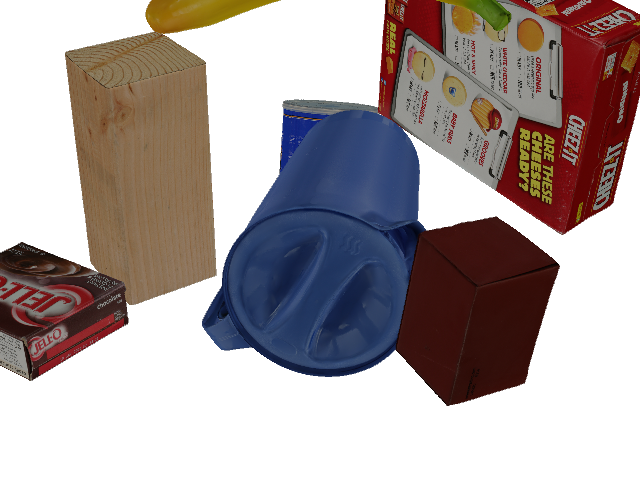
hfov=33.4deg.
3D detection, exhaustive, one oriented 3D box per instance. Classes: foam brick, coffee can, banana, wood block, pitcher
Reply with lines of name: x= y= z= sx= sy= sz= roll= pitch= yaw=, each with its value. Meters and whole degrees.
foam brick: x=0.078 y=0.035 z=0.543 sx=0.052 sy=0.078 sz=0.051 roll=-11 pitch=38 yaw=-28
coffee can: x=0.006 y=-0.077 z=1.149 sx=0.103 sy=0.140 sz=0.103 roll=4 pitch=12 yaw=-1
banana: x=0.004 y=-0.145 z=0.580 sx=0.197 sy=0.069 sz=0.037 roll=-4 pitch=-41 yaw=-8
wood block: x=-0.153 y=-0.061 z=0.922 sx=0.090 sy=0.206 sz=0.090 roll=-19 pitch=37 yaw=-28
pitcher: x=0.006 y=-0.008 z=0.828 sx=0.149 sy=0.145 sz=0.242 roll=13 pitch=27 yaw=4

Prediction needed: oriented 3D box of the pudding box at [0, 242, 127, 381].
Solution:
pudding box: x=-0.204 y=0.046 z=0.739 sx=0.114 sy=0.039 sz=0.089 roll=16 pitch=30 yaw=33

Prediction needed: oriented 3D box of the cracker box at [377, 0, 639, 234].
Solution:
cracker box: x=0.141 y=-0.131 z=0.828 sx=0.072 sy=0.164 sz=0.214 roll=-28 pitch=48 yaw=-30
